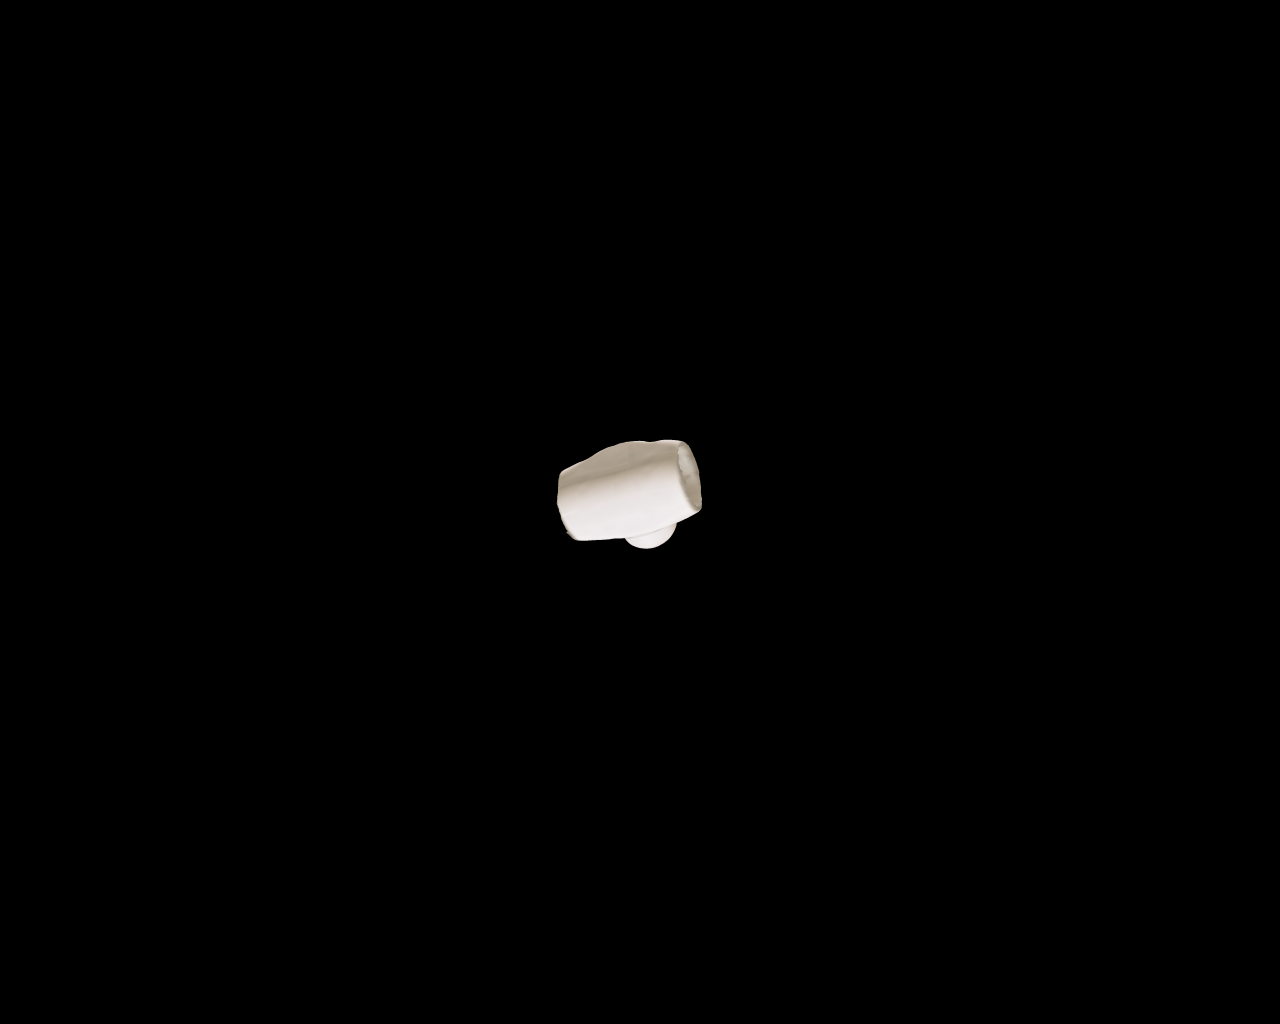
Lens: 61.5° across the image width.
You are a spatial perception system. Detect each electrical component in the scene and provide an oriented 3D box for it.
[{"bbox_3d":[0.001,-0.003,0.650,0.077,0.044,0.079,-14,-40,17],"label":"electrical component"}]
